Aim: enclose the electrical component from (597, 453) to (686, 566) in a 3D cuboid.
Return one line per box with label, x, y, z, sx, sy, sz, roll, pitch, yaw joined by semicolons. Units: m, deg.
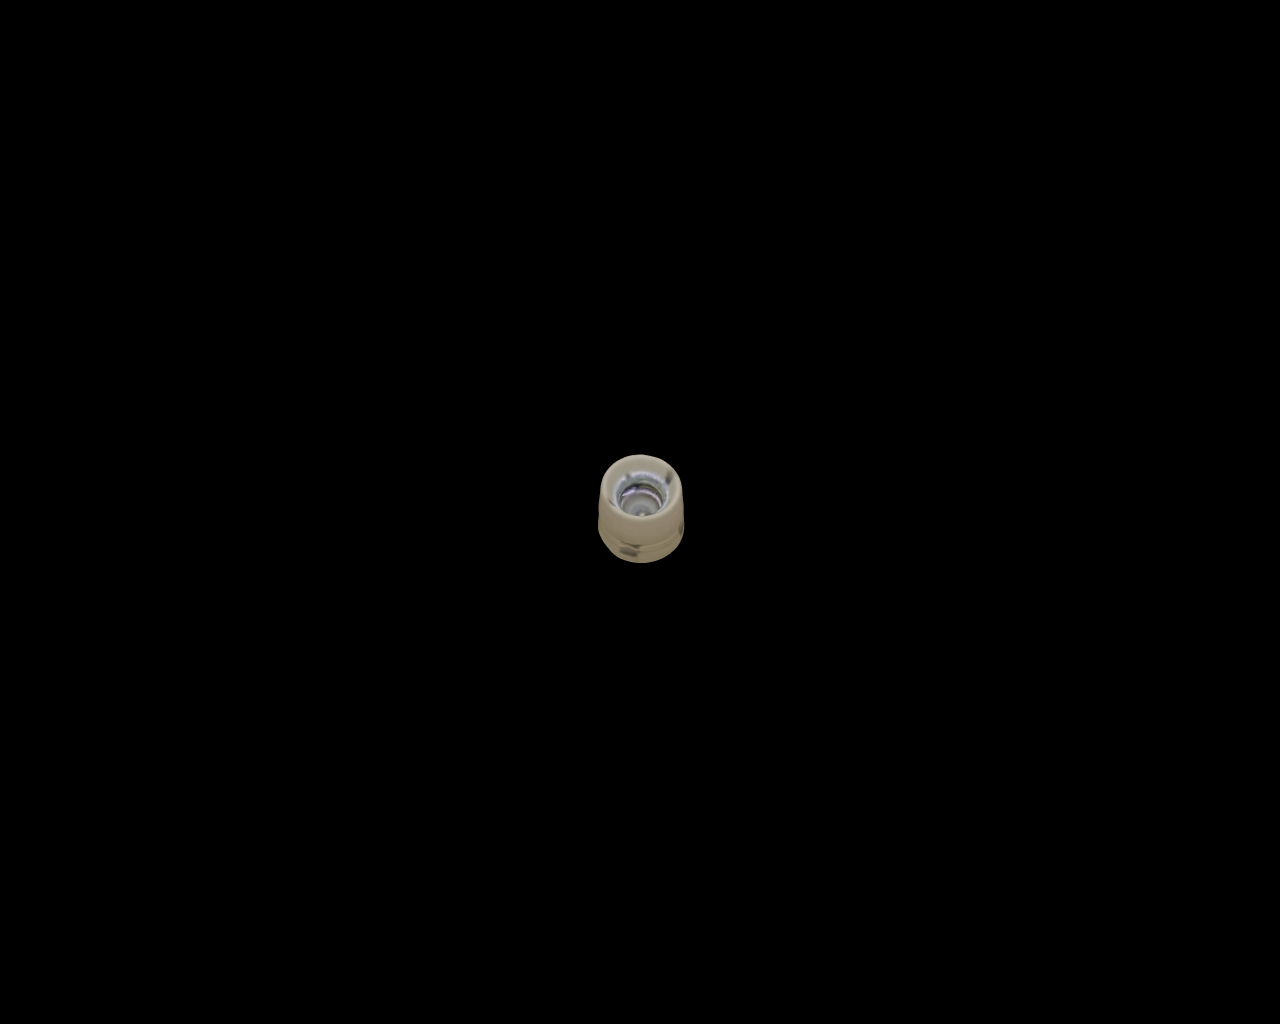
electrical component;0.001;-0.003;0.650;0.055;0.055;0.047;0;-33;0
